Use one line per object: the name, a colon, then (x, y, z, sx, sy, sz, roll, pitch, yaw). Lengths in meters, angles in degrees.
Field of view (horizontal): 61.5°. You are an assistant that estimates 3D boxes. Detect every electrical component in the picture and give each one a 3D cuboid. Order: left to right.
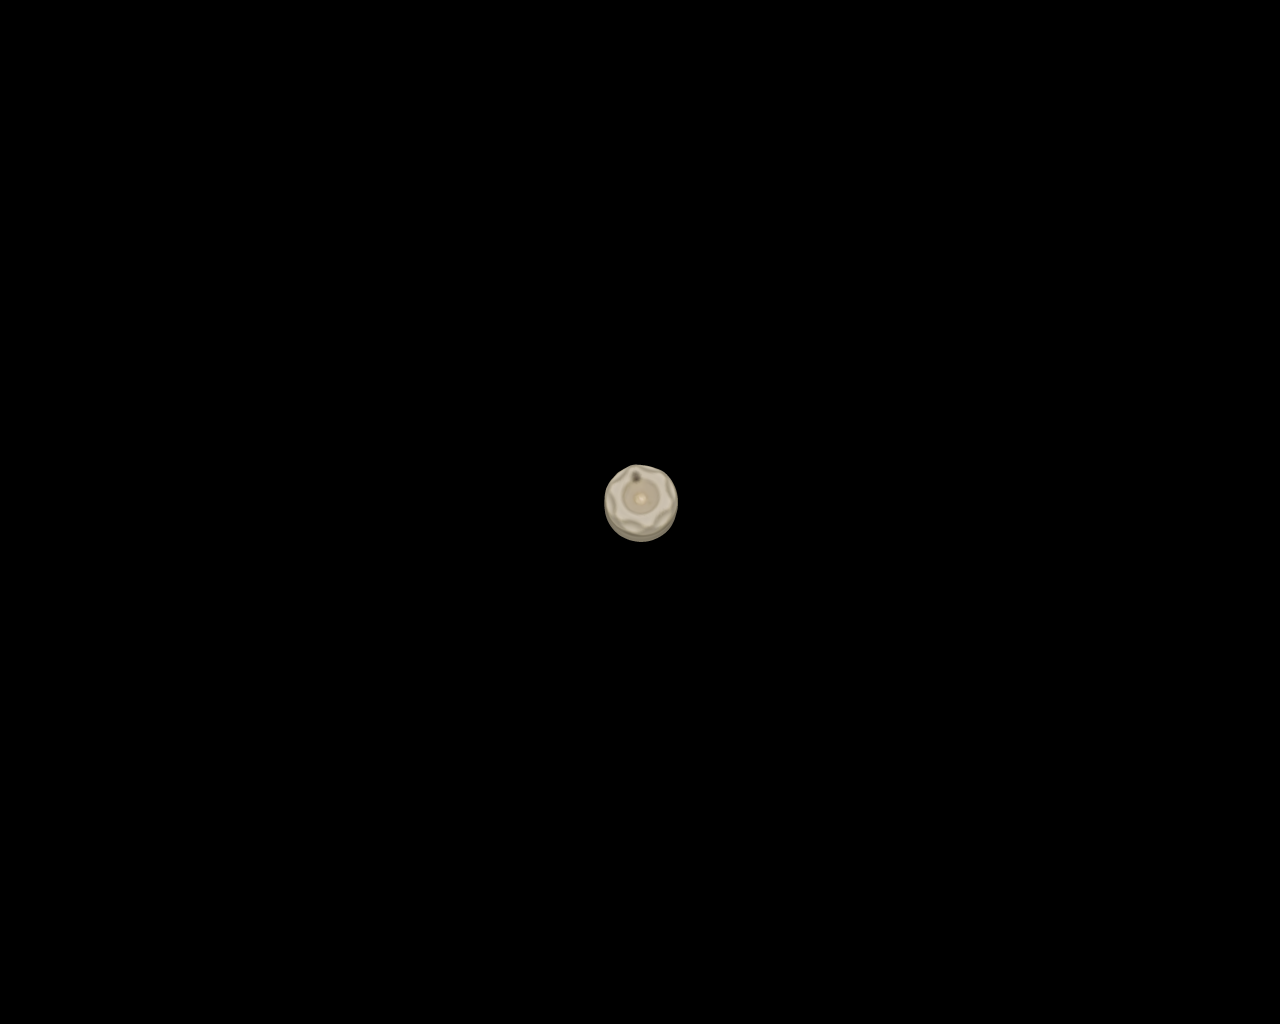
electrical component: (0.001, -0.003, 0.650, 0.043, 0.043, 0.062, 0, -13, 0)
